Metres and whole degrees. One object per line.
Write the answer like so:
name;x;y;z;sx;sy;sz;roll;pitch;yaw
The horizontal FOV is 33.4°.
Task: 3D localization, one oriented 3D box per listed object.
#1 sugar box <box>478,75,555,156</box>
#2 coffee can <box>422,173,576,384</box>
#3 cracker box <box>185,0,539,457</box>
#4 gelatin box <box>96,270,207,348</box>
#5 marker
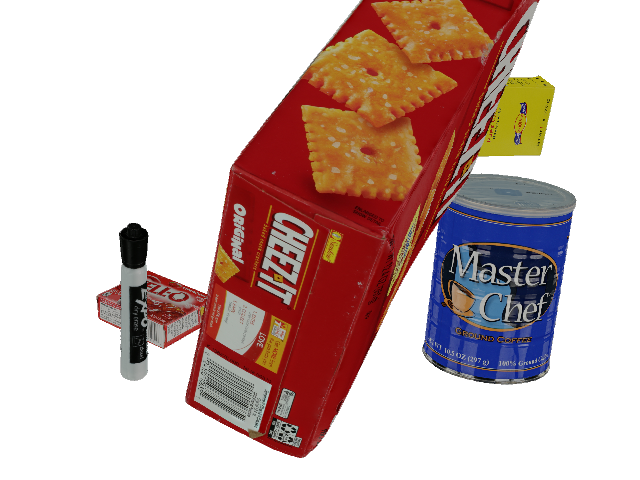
sugar box;0.188;-0.149;1.285;0.176;0.093;0.048;-4;28;-20
coffee can;0.138;0.028;0.838;0.103;0.140;0.103;4;17;-2
cracker box;0.025;-0.028;0.497;0.072;0.164;0.213;26;49;9
gelatin box;-0.159;0.064;1.027;0.089;0.030;0.073;20;29;30
marker;-0.126;0.042;0.722;0.020;0.121;0.020;4;31;-3
